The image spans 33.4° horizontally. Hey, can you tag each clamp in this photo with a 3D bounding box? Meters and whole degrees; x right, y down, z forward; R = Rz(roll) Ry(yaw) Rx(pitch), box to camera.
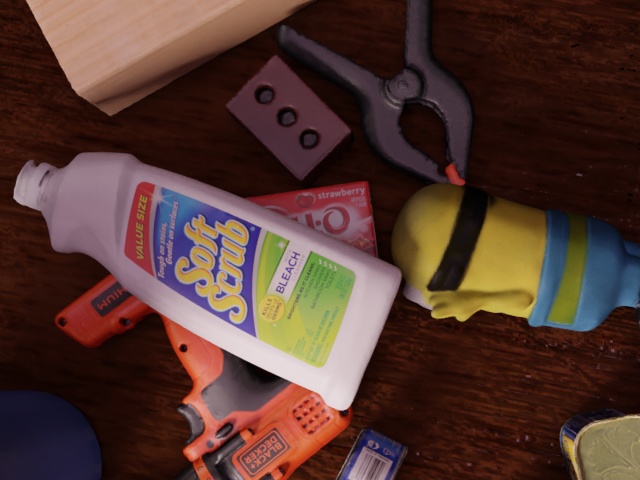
[{"bbox_3d":[0.063,-0.115,0.750,0.120,0.039,0.171,-38,88,7],"label":"clamp"}]

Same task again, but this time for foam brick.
[{"bbox_3d":[-0.020,-0.082,0.747,0.078,0.051,0.053,45,90,6],"label":"foam brick"}]

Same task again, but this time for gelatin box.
[{"bbox_3d":[-0.005,0.001,0.751,0.089,0.030,0.073,-7,85,4],"label":"gelatin box"}]

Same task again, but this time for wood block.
[{"bbox_3d":[-0.088,-0.180,0.741,0.206,0.091,0.090,-29,84,3],"label":"wood block"}]

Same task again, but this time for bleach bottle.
[{"bbox_3d":[-0.080,0.016,0.688,0.251,0.068,0.102,22,84,2],"label":"bleach bottle"}]

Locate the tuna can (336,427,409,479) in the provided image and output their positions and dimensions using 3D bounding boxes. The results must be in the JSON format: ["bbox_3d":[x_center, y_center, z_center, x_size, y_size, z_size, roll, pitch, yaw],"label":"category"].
[{"bbox_3d":[0.025,0.169,0.709,0.034,0.086,0.086,27,89,7],"label":"tuna can"}]

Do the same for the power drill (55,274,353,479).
[{"bbox_3d":[-0.098,0.107,0.740,0.184,0.057,0.187,-38,87,-2],"label":"power drill"}]

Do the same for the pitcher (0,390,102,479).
[{"bbox_3d":[-0.227,0.148,0.653,0.145,0.243,0.149,-18,85,3],"label":"pitcher"}]

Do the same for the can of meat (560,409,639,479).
[{"bbox_3d":[0.195,0.162,0.696,0.057,0.084,0.102,-12,85,3],"label":"can of meat"}]
